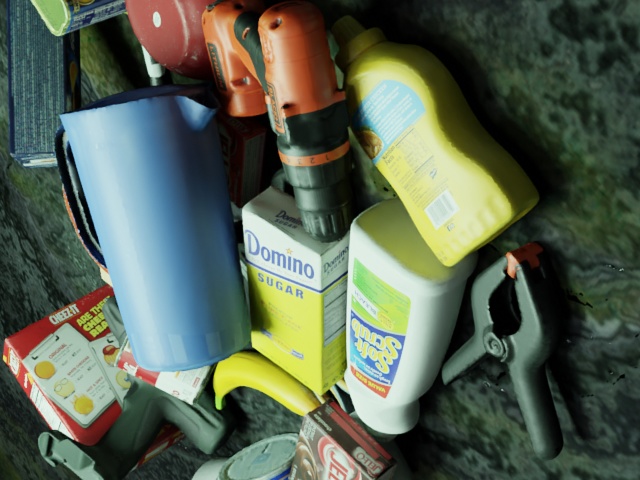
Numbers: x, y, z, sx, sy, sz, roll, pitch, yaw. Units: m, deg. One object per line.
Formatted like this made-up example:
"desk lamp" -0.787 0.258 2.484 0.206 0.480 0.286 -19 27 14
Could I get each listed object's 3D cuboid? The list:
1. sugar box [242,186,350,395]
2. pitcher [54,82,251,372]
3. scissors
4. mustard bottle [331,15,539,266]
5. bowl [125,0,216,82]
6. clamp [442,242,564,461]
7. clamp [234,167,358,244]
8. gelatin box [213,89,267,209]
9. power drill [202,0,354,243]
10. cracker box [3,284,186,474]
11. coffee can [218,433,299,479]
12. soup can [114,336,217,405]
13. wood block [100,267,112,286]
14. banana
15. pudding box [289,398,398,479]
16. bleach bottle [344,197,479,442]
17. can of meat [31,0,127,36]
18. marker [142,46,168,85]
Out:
"sugar box" -0.020 0.047 0.931 0.093 0.048 0.176 31 144 31
"pitcher" -0.144 -0.012 0.945 0.149 0.145 0.243 -149 47 -74
"scissors" -0.016 0.088 1.049 0.202 0.016 0.096 59 146 2
"mustard bottle" 0.068 -0.080 0.762 0.192 0.058 0.096 55 147 8
"bowl" -0.122 -0.203 0.932 0.162 0.055 0.162 34 140 35
"clamp" 0.149 0.083 0.797 0.120 0.039 0.171 38 141 30
"clamp" -0.006 0.001 0.948 0.164 0.036 0.210 47 146 11
"gelatin box" -0.086 -0.085 0.996 0.073 0.030 0.089 40 143 28
"power drill" -0.030 -0.107 0.825 0.188 0.057 0.184 -135 31 -57
"cracker box" -0.265 0.180 1.325 0.214 0.163 0.072 50 145 14
"coffee can" -0.037 0.297 1.160 0.103 0.102 0.140 -6 110 55
"soup can" -0.172 0.136 1.211 0.102 0.068 0.069 27 143 0
"wood block" -0.177 -0.038 1.103 0.091 0.090 0.206 34 138 35
"banana" -0.064 0.153 1.147 0.198 0.037 0.069 -5 115 55
"pudding box" 0.020 0.214 0.990 0.090 0.039 0.114 42 144 27
"bleach bottle" 0.067 0.088 0.895 0.103 0.068 0.251 39 144 33
"can of meat" -0.234 -0.253 1.019 0.102 0.083 0.058 57 148 6
"marker" -0.163 -0.190 1.030 0.020 0.020 0.121 25 134 42
